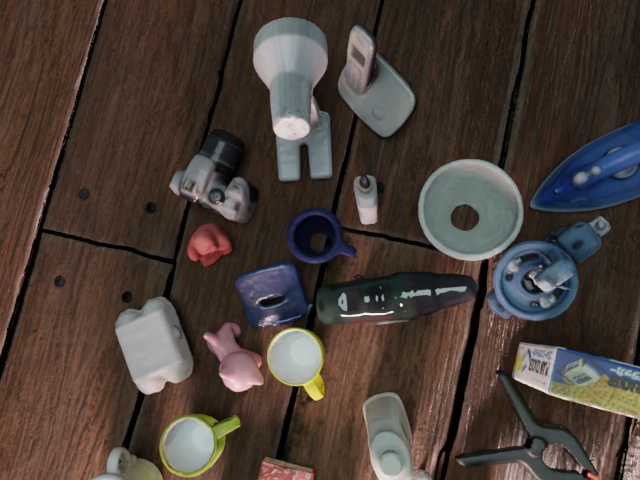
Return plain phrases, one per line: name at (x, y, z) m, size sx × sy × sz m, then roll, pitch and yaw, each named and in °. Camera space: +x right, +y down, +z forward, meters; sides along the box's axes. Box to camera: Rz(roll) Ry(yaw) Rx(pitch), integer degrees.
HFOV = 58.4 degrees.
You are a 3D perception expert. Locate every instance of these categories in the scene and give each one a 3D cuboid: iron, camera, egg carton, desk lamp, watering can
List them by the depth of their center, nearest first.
watering can at (-0.321, 0.417, 0.881) m, size 0.101 × 0.194 × 0.173 m, roll -20°, pitch 80°, yaw 3°
iron at (0.465, -0.117, 0.900) m, size 0.258 × 0.141 × 0.118 m, roll -25°, pitch 80°, yaw 2°
desk lamp at (-0.037, -0.220, 0.932) m, size 0.118 × 0.213 × 0.203 m, roll -5°, pitch 81°, yaw 6°
egg carton at (-0.280, 0.178, 0.974) m, size 0.107 × 0.069 × 0.150 m, roll -25°, pitch 80°, yaw 2°
camera at (-0.173, -0.116, 0.989) m, size 0.143 × 0.101 × 0.137 m, roll 23°, pitch 85°, yaw 9°

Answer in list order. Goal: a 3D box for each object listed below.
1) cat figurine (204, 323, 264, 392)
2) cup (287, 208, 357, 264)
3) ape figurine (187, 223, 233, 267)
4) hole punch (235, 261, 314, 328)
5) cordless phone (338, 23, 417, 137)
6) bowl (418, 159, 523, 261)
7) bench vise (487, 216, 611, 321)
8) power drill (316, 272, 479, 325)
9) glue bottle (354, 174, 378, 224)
cat figurine at (-0.143, 0.196, 0.932) m, size 0.067 × 0.118 × 0.127 m, roll -42°, pitch 80°, yaw -1°
cup at (0.009, 0.003, 0.956) m, size 0.117 × 0.095 × 0.092 m, roll 23°, pitch 85°, yaw 9°
ape figurine at (-0.192, 0.005, 0.978) m, size 0.077 × 0.092 × 0.076 m, roll 5°, pitch 82°, yaw 7°
hole punch at (-0.075, 0.092, 0.954) m, size 0.108 × 0.091 × 0.101 m, roll -17°, pitch 80°, yaw 4°
cordless phone at (0.094, -0.262, 0.939) m, size 0.094 × 0.185 × 0.147 m, roll -44°, pitch 80°, yaw -1°
bowl at (0.243, -0.045, 0.948) m, size 0.167 × 0.075 × 0.167 m, roll -1°, pitch 82°, yaw 6°
bench vise at (0.343, 0.028, 0.853) m, size 0.121 × 0.220 × 0.207 m, roll 32°, pitch 86°, yaw 10°
power drill at (0.113, 0.089, 0.874) m, size 0.229 × 0.208 × 0.075 m, roll -8°, pitch 81°, yaw 5°
glue bottle at (0.074, -0.076, 0.920) m, size 0.037 × 0.173 × 0.078 m, roll -8°, pitch 81°, yaw 5°
